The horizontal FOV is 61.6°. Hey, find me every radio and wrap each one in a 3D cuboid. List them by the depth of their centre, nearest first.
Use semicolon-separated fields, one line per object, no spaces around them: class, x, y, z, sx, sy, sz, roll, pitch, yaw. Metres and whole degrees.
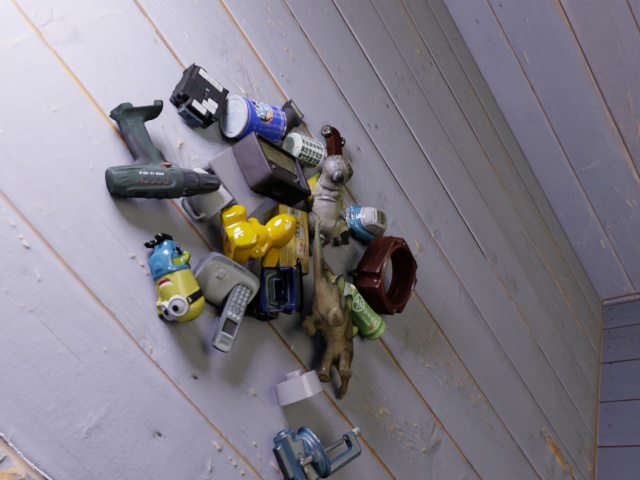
radio;-0.112;-0.167;1.329;0.229;0.073;0.131;17;45;-64

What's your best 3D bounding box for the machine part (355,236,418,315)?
machine part;0.202;0.104;1.582;0.201;0.087;0.201;-57;134;-31

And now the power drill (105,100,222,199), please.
power drill;-0.335;-0.180;1.113;0.232;0.086;0.207;-13;86;-32

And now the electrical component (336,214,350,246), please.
electrical component;0.056;-0.034;1.541;0.078;0.045;0.102;-113;-173;-62

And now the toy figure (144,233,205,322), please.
toy figure;-0.288;0.077;1.076;0.089;0.082;0.180;-12;77;-37

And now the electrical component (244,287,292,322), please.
electrical component;-0.123;0.151;1.265;0.119;0.048;0.075;19;61;-44

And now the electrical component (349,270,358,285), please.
electrical component;0.119;0.119;1.580;0.094;0.021;0.063;18;62;-45

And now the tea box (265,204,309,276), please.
tea box;-0.084;0.007;1.352;0.098;0.068;0.169;17;63;-38

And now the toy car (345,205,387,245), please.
toy car;0.149;-0.056;1.628;0.161;0.103;0.109;28;54;-42

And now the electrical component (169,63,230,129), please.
electrical component;-0.288;-0.334;1.276;0.114;0.058;0.134;38;49;-31

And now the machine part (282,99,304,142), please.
machine part;-0.088;-0.341;1.528;0.084;0.039;0.139;54;39;-31

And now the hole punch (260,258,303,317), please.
hole punch;-0.082;0.112;1.229;0.115;0.092;0.142;43;41;-82

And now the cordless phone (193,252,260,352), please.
cordless phone;-0.218;0.134;1.139;0.146;0.089;0.184;37;53;-34

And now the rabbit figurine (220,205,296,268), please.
rabbit figurine;-0.131;0.001;1.227;0.173;0.122;0.162;-20;133;-25

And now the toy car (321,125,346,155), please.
toy car;0.042;-0.254;1.627;0.089;0.053;0.202;32;47;-50

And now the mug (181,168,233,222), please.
mug;-0.266;-0.098;1.192;0.107;0.081;0.109;51;54;-6

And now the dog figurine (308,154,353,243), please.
dog figurine;0.023;-0.102;1.366;0.121;0.190;0.172;2;57;-5

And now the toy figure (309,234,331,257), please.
toy figure;-0.003;-0.003;1.464;0.154;0.058;0.064;-40;115;-51

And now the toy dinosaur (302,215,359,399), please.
toy dinosaur;0.026;0.180;1.340;0.198;0.105;0.470;-57;141;-69

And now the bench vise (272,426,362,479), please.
bench vise;0.008;0.502;1.193;0.240;0.129;0.224;-20;70;-33
